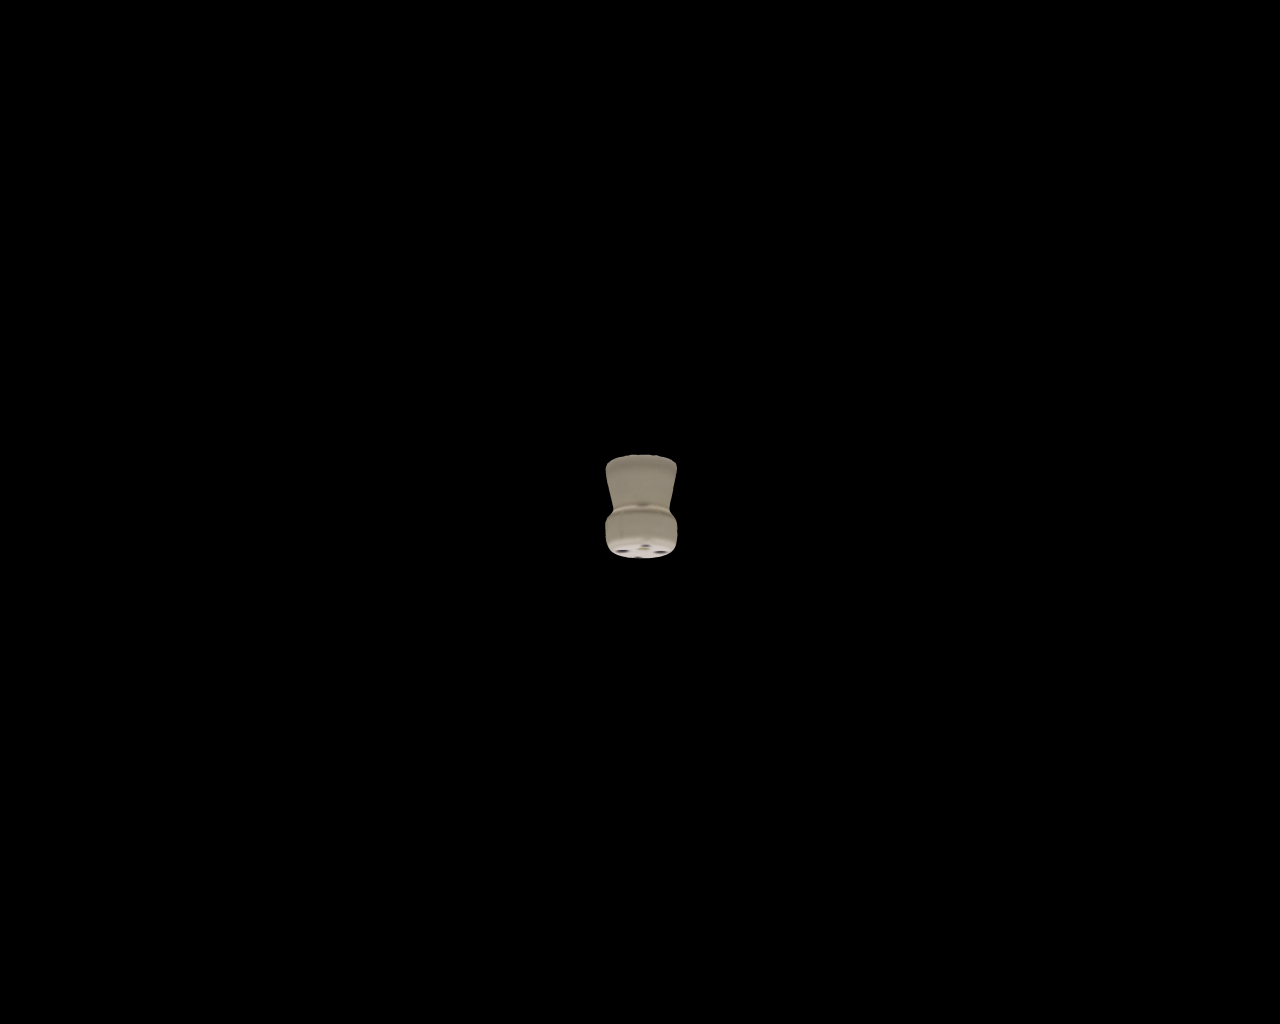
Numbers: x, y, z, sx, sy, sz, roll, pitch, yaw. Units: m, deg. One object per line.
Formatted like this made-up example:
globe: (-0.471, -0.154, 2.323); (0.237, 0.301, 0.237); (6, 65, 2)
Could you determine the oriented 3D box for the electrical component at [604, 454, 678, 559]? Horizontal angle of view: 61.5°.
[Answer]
electrical component: (0.001, -0.003, 0.650); (0.045, 0.055, 0.045); (0, -15, 0)
